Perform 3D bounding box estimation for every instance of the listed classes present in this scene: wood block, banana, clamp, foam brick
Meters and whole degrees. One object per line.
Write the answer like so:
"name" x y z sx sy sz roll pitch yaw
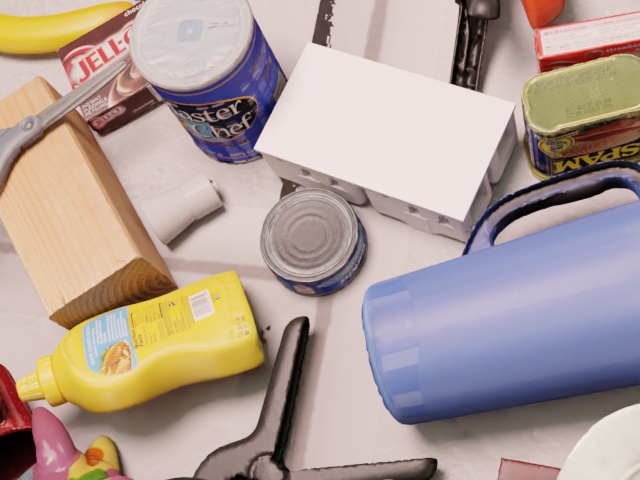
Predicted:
"wood block" -0.216 -0.026 0.916 0.091 0.090 0.206 -33 65 1
"banana" -0.276 -0.210 1.033 0.198 0.037 0.069 9 73 18
"clamp" -0.037 0.170 0.818 0.210 0.036 0.165 -37 65 1
"foam brick" 0.149 0.200 0.750 0.051 0.053 0.078 7 70 17
"clamp" 0.131 -0.199 0.900 0.039 0.120 0.171 14 50 -2

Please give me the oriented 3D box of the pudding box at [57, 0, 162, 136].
"pudding box" -0.177 -0.162 0.986 0.113 0.039 0.090 -28 65 3

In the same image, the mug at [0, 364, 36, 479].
"mug" -0.272 0.144 0.853 0.093 0.117 0.081 -19 55 -30

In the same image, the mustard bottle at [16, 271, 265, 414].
"mustard bottle" -0.145 0.089 0.842 0.191 0.058 0.096 -18 37 -5

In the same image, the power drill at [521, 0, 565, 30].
"power drill" 0.253 -0.233 0.866 0.188 0.057 0.184 -15 42 8

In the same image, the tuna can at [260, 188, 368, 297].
"tuna can" -0.006 0.001 0.879 0.086 0.033 0.086 -5 68 13

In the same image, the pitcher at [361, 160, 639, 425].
"pitcher" 0.157 0.046 0.772 0.243 0.149 0.145 -15 107 12

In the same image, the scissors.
"scissors" -0.259 -0.099 0.897 0.096 0.016 0.201 39 83 25

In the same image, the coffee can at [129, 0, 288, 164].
"coffee can" -0.086 -0.139 0.897 0.103 0.140 0.103 -5 68 13

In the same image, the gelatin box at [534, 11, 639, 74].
"gelatin box" 0.219 -0.146 0.856 0.089 0.073 0.030 -9 67 12

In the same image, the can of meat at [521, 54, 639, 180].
"can of meat" 0.208 -0.096 0.832 0.102 0.084 0.057 -14 65 9
